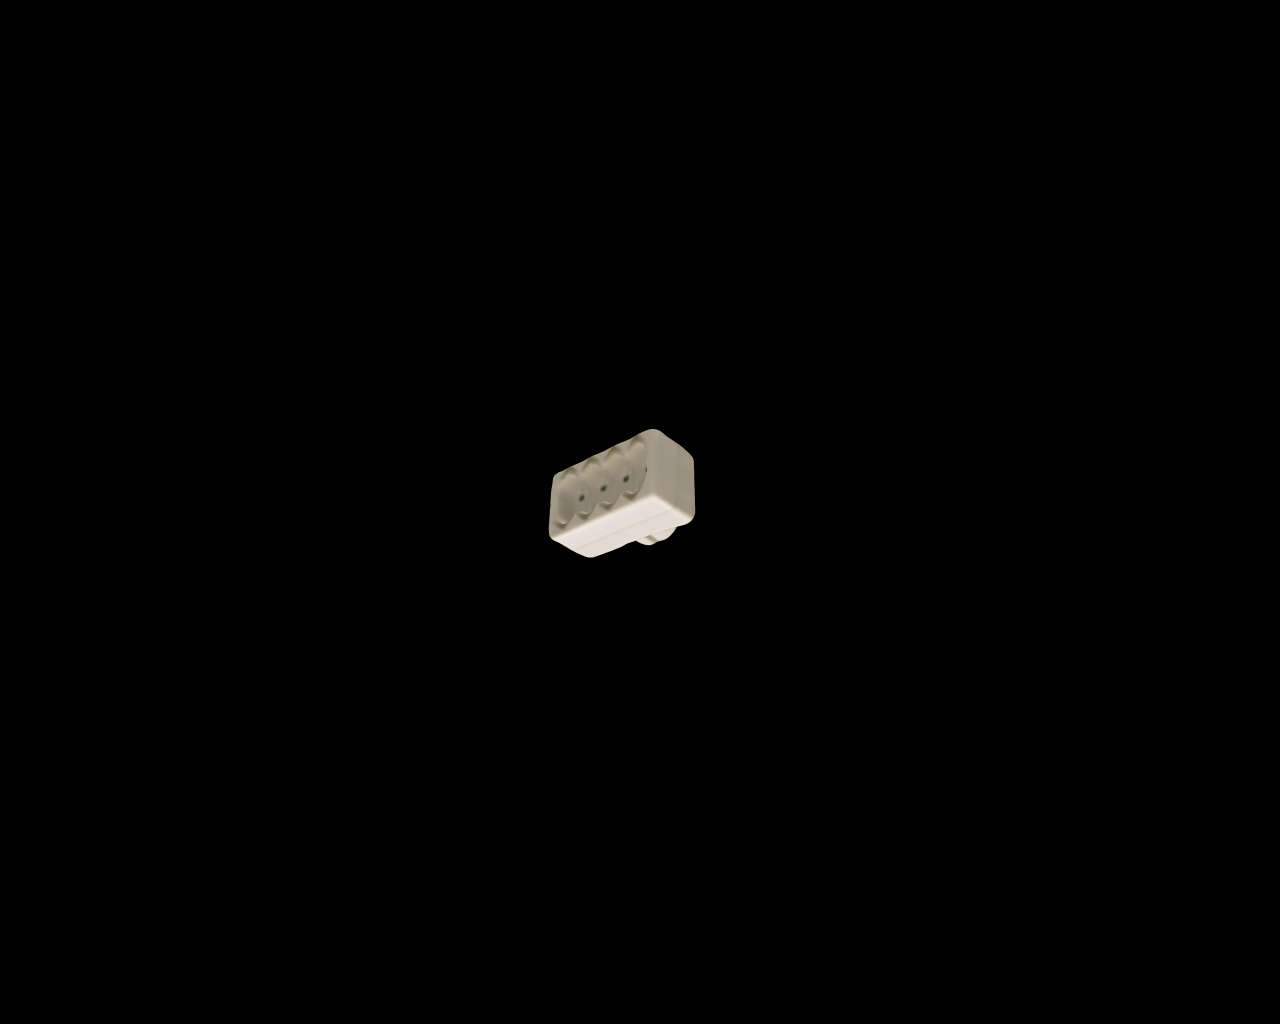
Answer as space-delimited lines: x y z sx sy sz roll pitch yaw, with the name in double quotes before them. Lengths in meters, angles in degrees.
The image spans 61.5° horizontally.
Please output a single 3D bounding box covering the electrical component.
"electrical component" 0.001 -0.003 0.650 0.083 0.047 0.075 -22 -36 34
